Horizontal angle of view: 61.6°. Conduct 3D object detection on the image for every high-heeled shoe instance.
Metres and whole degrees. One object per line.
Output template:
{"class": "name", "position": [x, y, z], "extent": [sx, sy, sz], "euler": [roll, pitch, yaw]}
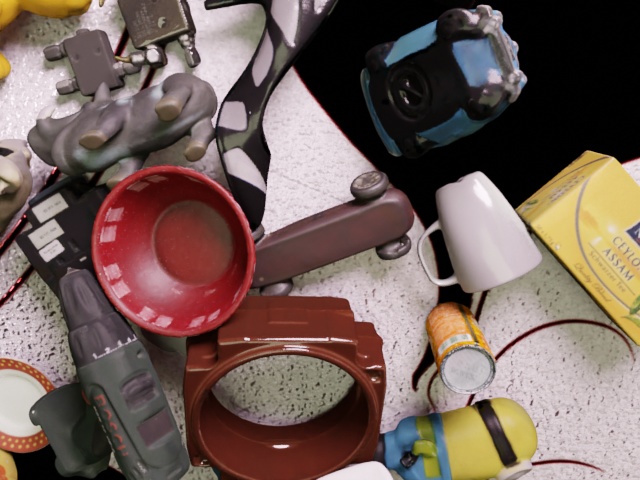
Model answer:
{"class": "high-heeled shoe", "position": [-0.028, -0.140, 0.513], "extent": [0.145, 0.086, 0.248], "euler": [-7, 102, 3]}

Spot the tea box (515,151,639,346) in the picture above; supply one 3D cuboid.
{"class": "tea box", "position": [0.289, 0.007, 0.530], "extent": [0.169, 0.068, 0.098], "euler": [45, 105, -6]}

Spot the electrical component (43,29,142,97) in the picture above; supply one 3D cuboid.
{"class": "electrical component", "position": [-0.232, -0.182, 0.550], "extent": [0.094, 0.021, 0.063], "euler": [-13, 103, 9]}

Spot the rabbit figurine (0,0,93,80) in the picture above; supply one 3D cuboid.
{"class": "rabbit figurine", "position": [-0.308, -0.239, 0.511], "extent": [0.173, 0.122, 0.162], "euler": [-18, 93, -5]}

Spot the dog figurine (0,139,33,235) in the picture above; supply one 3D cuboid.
{"class": "dog figurine", "position": [-0.357, -0.007, 0.549], "extent": [0.173, 0.121, 0.190], "euler": [21, 114, 40]}

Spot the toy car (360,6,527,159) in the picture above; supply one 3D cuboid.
{"class": "toy car", "position": [0.119, -0.146, 0.483], "extent": [0.103, 0.162, 0.109], "euler": [-28, 96, -34]}

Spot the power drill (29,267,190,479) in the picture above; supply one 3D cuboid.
{"class": "power drill", "position": [-0.234, 0.162, 0.568], "extent": [0.207, 0.086, 0.232], "euler": [-35, 83, 36]}

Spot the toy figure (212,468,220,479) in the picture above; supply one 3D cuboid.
{"class": "toy figure", "position": [-0.060, 0.293, 0.641], "extent": [0.154, 0.064, 0.057], "euler": [27, 143, 3]}

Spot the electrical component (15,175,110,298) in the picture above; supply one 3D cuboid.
{"class": "electrical component", "position": [-0.251, 0.000, 0.581], "extent": [0.115, 0.058, 0.134], "euler": [-27, 101, 9]}

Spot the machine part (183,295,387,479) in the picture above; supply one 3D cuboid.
{"class": "machine part", "position": [-0.037, 0.162, 0.563], "extent": [0.201, 0.087, 0.201], "euler": [1, 118, -6]}

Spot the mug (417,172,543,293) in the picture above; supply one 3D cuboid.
{"class": "mug", "position": [0.149, -0.007, 0.538], "extent": [0.110, 0.081, 0.107], "euler": [-24, 91, 18]}

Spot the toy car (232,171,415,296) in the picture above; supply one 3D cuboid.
{"class": "toy car", "position": [-0.001, -0.002, 0.560], "extent": [0.202, 0.053, 0.089], "euler": [-21, 119, 13]}

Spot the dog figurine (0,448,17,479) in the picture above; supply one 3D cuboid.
{"class": "dog figurine", "position": [-0.345, 0.349, 0.658], "extent": [0.192, 0.108, 0.219], "euler": [-26, 98, 12]}

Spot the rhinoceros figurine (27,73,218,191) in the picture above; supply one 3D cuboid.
{"class": "rhinoceros figurine", "position": [-0.193, -0.111, 0.519], "extent": [0.190, 0.112, 0.073], "euler": [-16, 143, 10]}

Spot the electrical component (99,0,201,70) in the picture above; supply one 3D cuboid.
{"class": "electrical component", "position": [-0.167, -0.214, 0.523], "extent": [0.078, 0.045, 0.102], "euler": [-9, 104, 9]}

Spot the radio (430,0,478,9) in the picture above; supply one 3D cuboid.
{"class": "radio", "position": [0.056, -0.302, 0.448], "extent": [0.230, 0.073, 0.131], "euler": [25, 84, -2]}

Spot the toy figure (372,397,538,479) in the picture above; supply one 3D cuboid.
{"class": "toy figure", "position": [0.147, 0.225, 0.594], "extent": [0.180, 0.082, 0.089], "euler": [-6, 106, 9]}
